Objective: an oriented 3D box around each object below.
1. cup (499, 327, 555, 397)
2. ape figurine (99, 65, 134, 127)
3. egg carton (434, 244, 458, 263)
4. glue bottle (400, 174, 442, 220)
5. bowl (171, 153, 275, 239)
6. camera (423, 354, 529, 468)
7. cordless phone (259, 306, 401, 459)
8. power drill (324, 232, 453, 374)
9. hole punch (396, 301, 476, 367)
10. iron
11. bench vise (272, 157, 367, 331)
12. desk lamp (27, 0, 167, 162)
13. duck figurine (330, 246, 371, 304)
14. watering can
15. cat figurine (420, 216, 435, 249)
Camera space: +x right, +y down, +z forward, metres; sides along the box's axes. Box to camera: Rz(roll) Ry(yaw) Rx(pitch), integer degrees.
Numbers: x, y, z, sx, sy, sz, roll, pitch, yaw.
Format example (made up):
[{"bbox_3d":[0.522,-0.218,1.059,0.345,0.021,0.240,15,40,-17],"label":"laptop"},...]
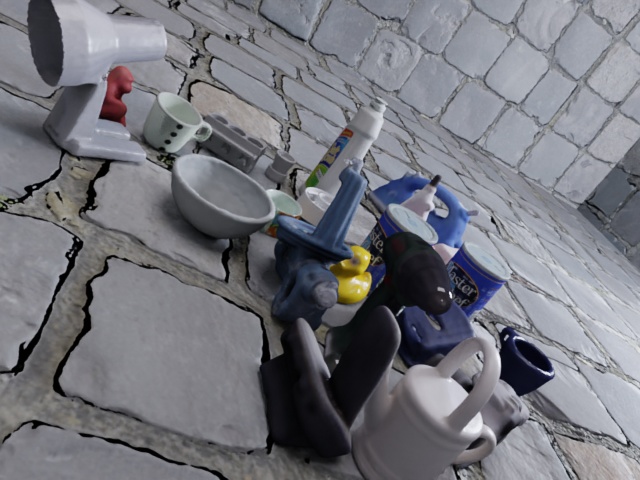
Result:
[{"bbox_3d":[0.311,0.209,0.939,0.092,0.095,0.117,19,28,-31],"label":"cup"},{"bbox_3d":[-0.345,-0.250,0.968,0.076,0.092,0.077,27,25,-17],"label":"ape figurine"},{"bbox_3d":[0.285,0.071,1.199,0.108,0.069,0.150,15,30,-37],"label":"egg carton"},{"bbox_3d":[0.210,-0.070,1.240,0.078,0.173,0.037,40,24,15],"label":"glue bottle"},{"bbox_3d":[-0.155,-0.053,0.860,0.168,0.074,0.167,28,24,-14],"label":"bowl"},{"bbox_3d":[0.203,0.215,0.782,0.144,0.100,0.136,0,40,-52],"label":"camera"},{"bbox_3d":[0.020,0.124,0.612,0.094,0.185,0.147,18,28,-32],"label":"cordless phone"},{"bbox_3d":[0.090,0.088,0.741,0.076,0.208,0.229,29,24,-11],"label":"power drill"},{"bbox_3d":[0.173,0.142,0.893,0.101,0.091,0.108,18,28,-32],"label":"hole punch"},{"bbox_3d":[0.243,-0.082,1.345,0.258,0.141,0.119,41,25,16],"label":"iron"},{"bbox_3d":[0.016,0.005,0.790,0.122,0.219,0.207,14,30,-38],"label":"bench vise"},{"bbox_3d":[-0.320,-0.232,0.815,0.117,0.213,0.204,47,26,27],"label":"desk lamp"},{"bbox_3d":[0.050,0.049,0.917,0.105,0.086,0.077,13,31,-40],"label":"duck figurine"},{"bbox_3d":[0.119,0.182,0.619,0.173,0.194,0.100,20,27,-29],"label":"watering can"},{"bbox_3d":[0.168,-0.004,1.132,0.067,0.117,0.127,18,28,-32],"label":"cat figurine"}]
